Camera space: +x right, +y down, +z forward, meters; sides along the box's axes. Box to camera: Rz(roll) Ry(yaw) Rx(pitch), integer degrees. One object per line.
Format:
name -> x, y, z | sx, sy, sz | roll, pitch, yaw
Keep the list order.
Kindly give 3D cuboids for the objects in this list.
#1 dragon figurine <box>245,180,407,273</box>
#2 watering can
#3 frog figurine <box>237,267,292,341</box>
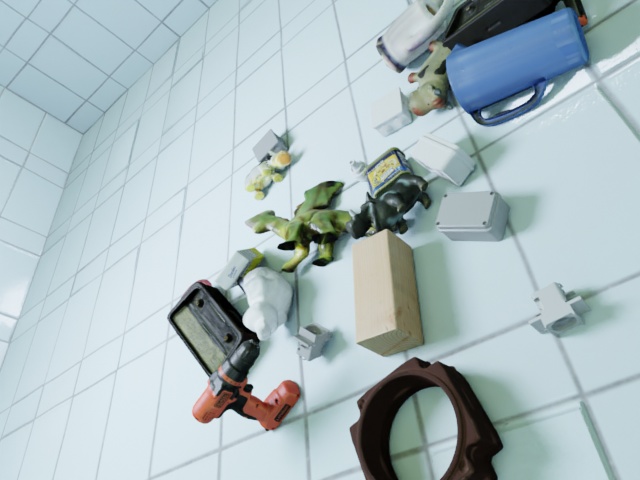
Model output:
dragon figurine -> 0.004, -0.061, 1.210 | 0.408, 0.249, 0.120 | -14, -45, 19
watering can -> 0.249, -0.551, 1.312 | 0.221, 0.103, 0.356 | -39, 21, 32
frog figurine -> -0.117, 0.138, 1.141 | 0.123, 0.135, 0.161 | -22, 21, -3
